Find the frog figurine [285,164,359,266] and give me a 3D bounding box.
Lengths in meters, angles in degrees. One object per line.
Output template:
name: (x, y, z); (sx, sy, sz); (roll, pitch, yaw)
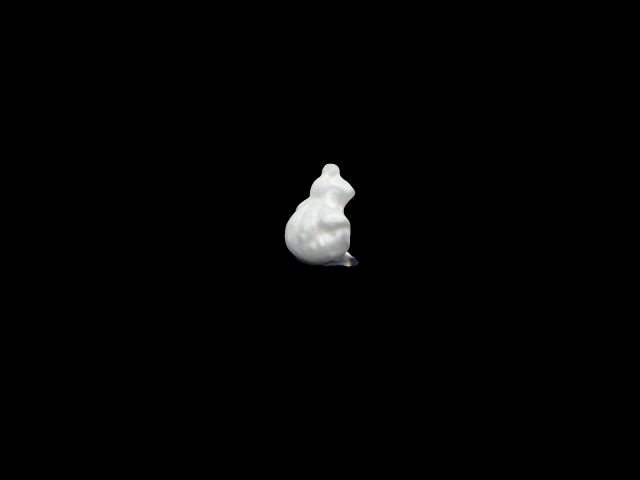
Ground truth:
frog figurine: (0.003, -0.043, 0.850); (0.123, 0.157, 0.139); (-6, 21, -16)
